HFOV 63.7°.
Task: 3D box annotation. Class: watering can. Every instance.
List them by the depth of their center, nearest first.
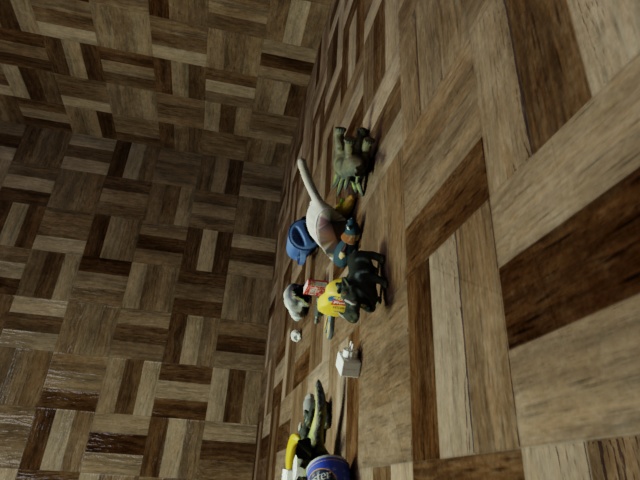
[{"bbox_3d":[0.005,-0.081,1.606,0.226,0.104,0.343,-138,28,-71],"label":"watering can"}]

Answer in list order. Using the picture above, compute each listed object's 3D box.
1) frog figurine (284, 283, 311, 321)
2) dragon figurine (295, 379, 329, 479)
[{"bbox_3d":[-0.105,0.260,2.120,0.156,0.123,0.140,-57,43,41],"label":"frog figurine"},{"bbox_3d":[-0.011,0.602,1.366,0.237,0.122,0.419,100,175,-61],"label":"dragon figurine"}]
